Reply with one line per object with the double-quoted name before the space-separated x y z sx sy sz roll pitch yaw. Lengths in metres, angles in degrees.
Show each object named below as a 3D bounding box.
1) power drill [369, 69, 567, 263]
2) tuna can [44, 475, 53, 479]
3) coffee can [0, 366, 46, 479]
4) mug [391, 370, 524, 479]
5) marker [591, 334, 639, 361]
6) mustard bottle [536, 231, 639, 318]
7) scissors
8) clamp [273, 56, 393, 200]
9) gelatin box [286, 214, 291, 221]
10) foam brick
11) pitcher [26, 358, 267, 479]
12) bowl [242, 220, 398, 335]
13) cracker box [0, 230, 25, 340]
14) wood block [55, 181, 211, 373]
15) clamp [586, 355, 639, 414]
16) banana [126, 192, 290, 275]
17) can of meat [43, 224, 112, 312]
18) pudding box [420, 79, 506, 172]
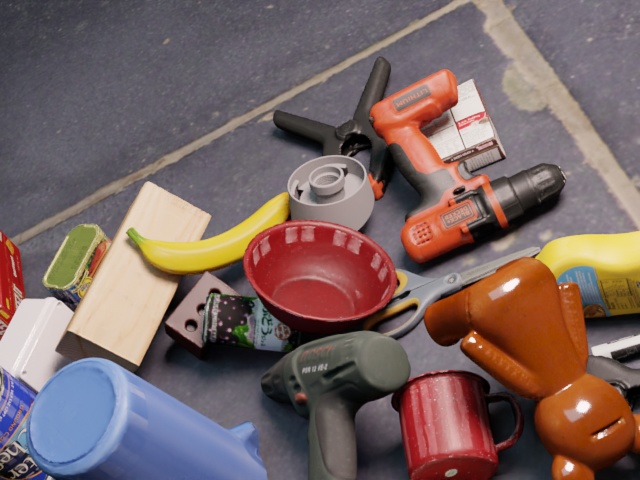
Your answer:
"power drill" 0.148 -0.088 1.150 0.184 0.057 0.188 -25 67 7
"tuna can" -0.254 0.265 1.140 0.086 0.033 0.086 -16 48 18
"coffee can" -0.347 0.207 1.167 0.103 0.140 0.103 -16 47 18
"mug" 0.127 0.173 0.964 0.117 0.093 0.081 -14 53 10
"marker" 0.310 0.090 0.975 0.121 0.020 0.020 -19 46 15
"mustard bottle" 0.262 0.034 0.995 0.192 0.096 0.058 -6 50 26
"scissors" 0.125 0.037 1.127 0.202 0.016 0.096 -33 45 1
"clamp" 0.028 -0.125 1.303 0.165 0.036 0.210 -22 48 12
"gelatin box" -0.008 0.002 1.224 0.089 0.030 0.073 6 57 33
"foam brick" -0.131 0.084 1.195 0.053 0.051 0.078 35 72 5
"pitcher" -0.165 0.212 0.986 0.145 0.242 0.149 -14 55 21
"bowl" -0.003 0.048 1.116 0.162 0.055 0.162 7 38 -5
"cracker box" -0.491 0.096 1.393 0.214 0.072 0.164 -28 46 5
"wood block" -0.215 0.049 1.236 0.091 0.090 0.206 -43 21 59
"clamp" 0.272 0.135 0.943 0.172 0.039 0.120 15 66 36
"banana" -0.115 -0.001 1.210 0.197 0.069 0.037 -13 7 -18
"can of meat" -0.282 0.042 1.308 0.058 0.084 0.102 2 55 31
"pudding box" 0.154 -0.125 1.232 0.090 0.039 0.113 -23 44 12
